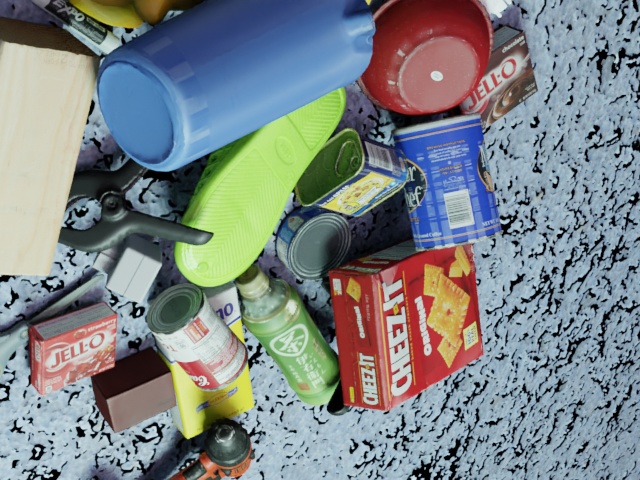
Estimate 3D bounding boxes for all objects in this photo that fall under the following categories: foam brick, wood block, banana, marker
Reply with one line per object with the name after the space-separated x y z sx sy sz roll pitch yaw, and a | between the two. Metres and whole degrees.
-0.203 0.163 1.159 0.078 0.051 0.053 -22 128 -26 | foam brick
-0.270 -0.081 0.932 0.090 0.091 0.206 3 114 -38 | wood block
-0.212 -0.252 0.910 0.069 0.037 0.198 -35 132 -16 | banana
-0.227 -0.202 0.941 0.121 0.020 0.020 32 94 -44 | marker

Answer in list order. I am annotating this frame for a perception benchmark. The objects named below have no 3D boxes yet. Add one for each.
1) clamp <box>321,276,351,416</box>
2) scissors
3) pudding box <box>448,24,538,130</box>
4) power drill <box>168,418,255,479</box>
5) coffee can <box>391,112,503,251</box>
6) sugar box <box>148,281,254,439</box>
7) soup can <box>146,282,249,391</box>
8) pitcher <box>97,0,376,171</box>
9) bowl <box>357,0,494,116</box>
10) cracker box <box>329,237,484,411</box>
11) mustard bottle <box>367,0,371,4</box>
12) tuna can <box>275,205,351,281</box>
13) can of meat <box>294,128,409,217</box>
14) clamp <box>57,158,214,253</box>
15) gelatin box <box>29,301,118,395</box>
0.063 0.105 1.302 0.209 0.036 0.164 -22 110 -54 | clamp
-0.311 0.086 1.054 0.201 0.016 0.096 -48 134 -4 | scissors
0.199 -0.188 1.262 0.113 0.039 0.090 -37 132 -14 | pudding box
-0.158 0.276 1.213 0.187 0.057 0.184 -33 162 -12 | power drill
0.144 -0.067 1.212 0.102 0.103 0.140 -14 95 -31 | coffee can
-0.131 0.131 1.199 0.093 0.048 0.176 -24 129 -24 | sugar box
-0.127 0.101 1.109 0.068 0.069 0.102 -41 130 -11 | soup can
-0.080 -0.155 0.938 0.242 0.145 0.149 -36 165 -40 | pitcher
0.120 -0.191 1.153 0.162 0.055 0.162 -8 130 -10 | bowl
0.109 0.090 1.268 0.213 0.072 0.164 -20 107 -49 | cracker box
0.006 -0.240 1.069 0.096 0.058 0.192 23 100 -48 | mustard bottle
-0.008 0.002 1.222 0.086 0.034 0.086 -18 126 -28 | tuna can
0.035 -0.071 1.173 0.083 0.057 0.102 14 143 -45 | can of meat
-0.193 -0.045 1.020 0.171 0.039 0.120 -7 82 -4 | clamp
-0.252 0.110 1.091 0.089 0.030 0.073 -20 134 -37 | gelatin box
